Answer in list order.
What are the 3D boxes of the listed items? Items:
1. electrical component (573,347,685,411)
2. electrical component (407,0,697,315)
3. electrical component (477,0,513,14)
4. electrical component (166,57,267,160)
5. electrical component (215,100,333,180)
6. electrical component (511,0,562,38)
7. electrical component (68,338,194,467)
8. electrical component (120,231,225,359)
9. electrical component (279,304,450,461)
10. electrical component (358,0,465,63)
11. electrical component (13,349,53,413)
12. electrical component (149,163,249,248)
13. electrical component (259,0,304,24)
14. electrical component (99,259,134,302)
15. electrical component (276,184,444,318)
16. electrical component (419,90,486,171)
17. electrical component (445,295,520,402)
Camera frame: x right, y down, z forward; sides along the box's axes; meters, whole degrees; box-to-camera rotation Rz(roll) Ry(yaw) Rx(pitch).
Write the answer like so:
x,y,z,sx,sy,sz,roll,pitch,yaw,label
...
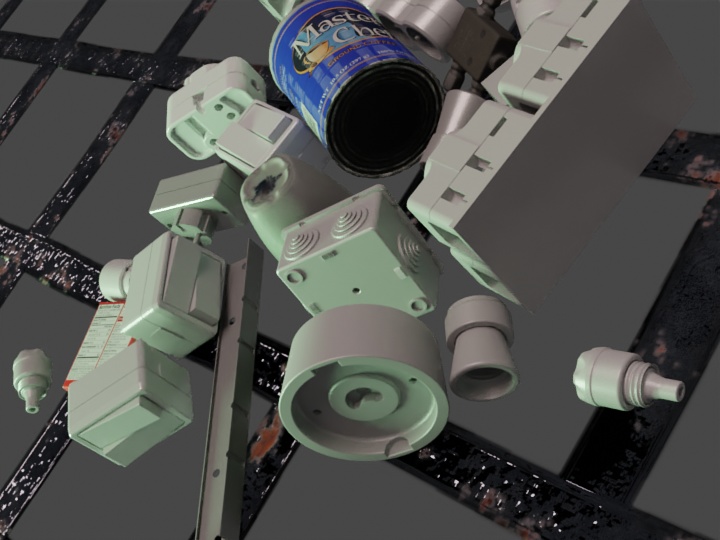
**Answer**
x,y,z,sx,sy,sz,roll,pitch,yaw,label
0.157,0.065,0.621,0.061,0.035,0.035,8,64,41,electrical component
0.126,-0.081,0.709,0.186,0.105,0.060,-52,40,-6,electrical component
0.110,-0.247,0.894,0.048,0.055,0.066,-51,41,-5,electrical component
-0.139,-0.159,1.040,0.095,0.054,0.059,-28,44,21,electrical component
-0.081,-0.107,0.943,0.061,0.061,0.096,-52,41,-5,electrical component
0.146,-0.195,0.823,0.055,0.055,0.047,-24,49,25,electrical component
-0.189,0.112,0.860,0.096,0.062,0.061,-33,43,17,electrical component
-0.152,0.014,0.899,0.061,0.062,0.096,-33,41,36,electrical component
0.003,0.068,0.699,0.108,0.108,0.060,-25,39,24,electrical component
0.055,-0.234,0.933,0.073,0.052,0.138,-49,41,-2,electrical component
-0.300,0.104,0.985,0.035,0.035,0.061,-32,45,17,electrical component
-0.146,-0.045,0.960,0.083,0.047,0.075,-10,53,36,electrical component
-0.052,-0.246,1.007,0.050,0.089,0.055,-46,41,1,electrical component
-0.201,0.011,0.968,0.078,0.040,0.040,4,61,43,electrical component
0.000,0.000,0.760,0.100,0.099,0.048,-24,33,25,electrical component
0.073,-0.098,0.820,0.044,0.044,0.065,15,74,46,electrical component
0.078,0.050,0.693,0.045,0.045,0.055,-24,46,25,electrical component
